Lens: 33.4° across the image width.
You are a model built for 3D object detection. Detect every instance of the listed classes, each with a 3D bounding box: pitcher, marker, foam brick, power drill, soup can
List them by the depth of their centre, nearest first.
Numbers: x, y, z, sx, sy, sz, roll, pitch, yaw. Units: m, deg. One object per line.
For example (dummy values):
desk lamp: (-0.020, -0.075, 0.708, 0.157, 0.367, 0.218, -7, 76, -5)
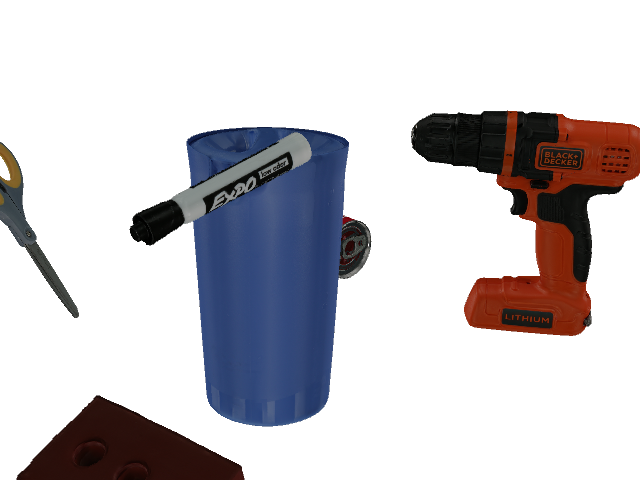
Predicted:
foam brick: (-0.074, 0.111, 0.435, 0.078, 0.051, 0.052, 20, 45, 25)
marker: (-0.055, -0.029, 0.599, 0.120, 0.020, 0.020, -30, 17, -32)
power drill: (0.163, -0.016, 0.881, 0.184, 0.188, 0.057, 6, 28, 9)
pitcher: (-0.040, 0.025, 0.915, 0.149, 0.243, 0.145, -6, 18, -21)
soup can: (-0.001, -0.003, 1.223, 0.102, 0.068, 0.068, 22, 15, 42)

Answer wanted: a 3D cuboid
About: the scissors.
scissors: (-0.295, -0.021, 1.072, 0.016, 0.201, 0.096, -25, 28, 24)
